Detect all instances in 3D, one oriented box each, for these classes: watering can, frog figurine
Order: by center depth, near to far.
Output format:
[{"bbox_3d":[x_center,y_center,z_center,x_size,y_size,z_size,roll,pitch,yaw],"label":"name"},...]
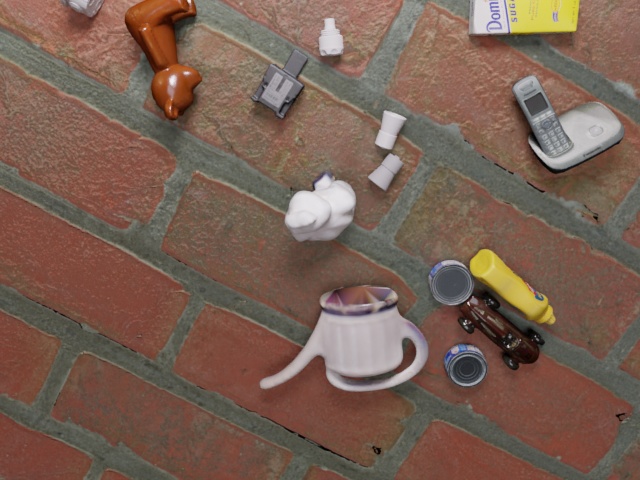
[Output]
[{"bbox_3d":[0.003,-0.047,0.935,0.137,0.161,0.121,-30,104,10],"label":"frog figurine"},{"bbox_3d":[0.040,0.203,1.025,0.347,0.105,0.222,-5,104,2],"label":"watering can"}]
